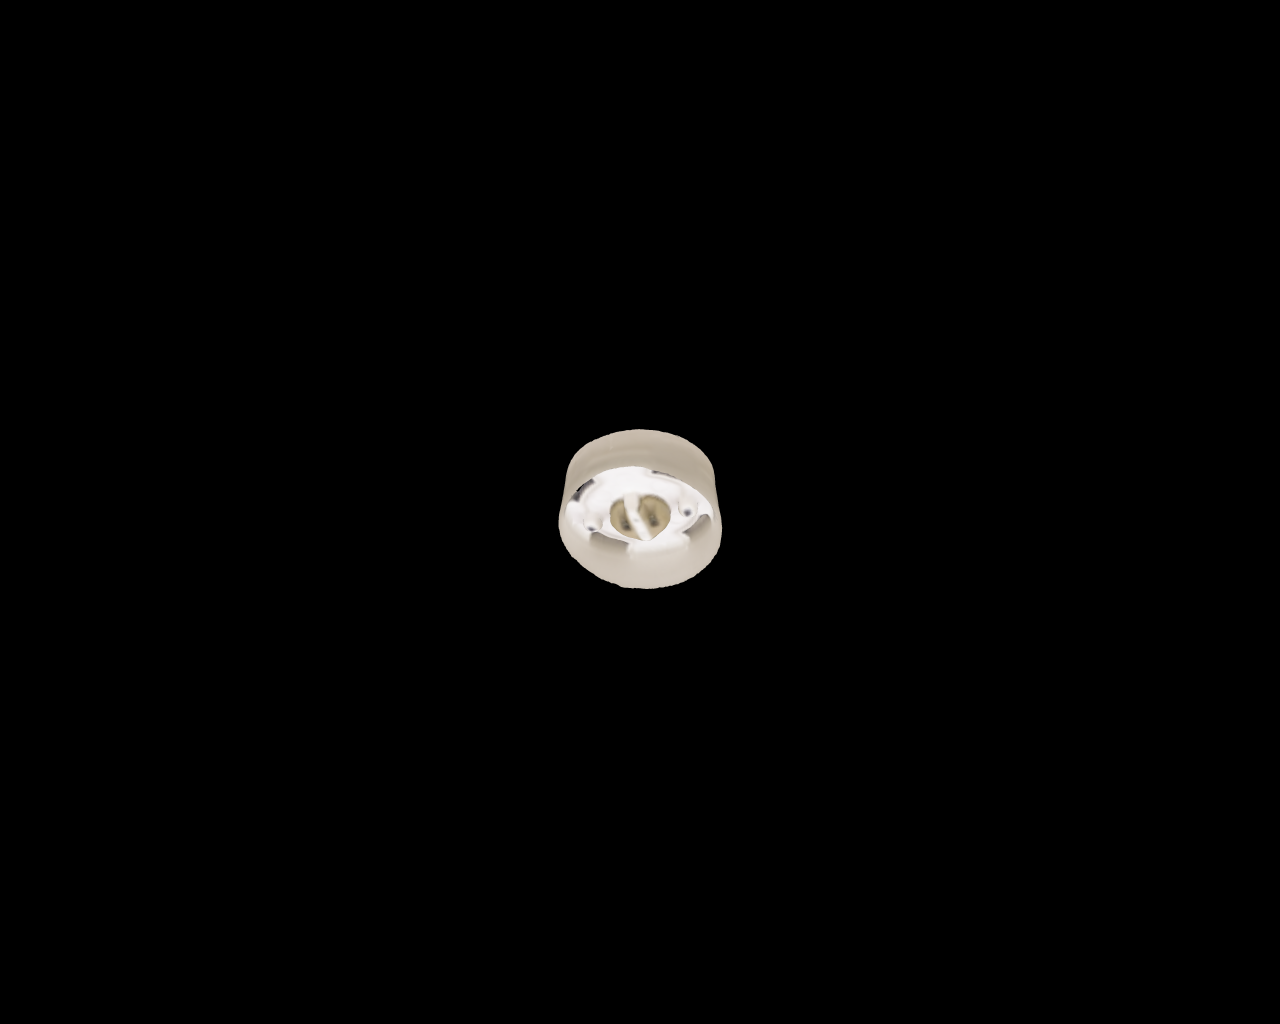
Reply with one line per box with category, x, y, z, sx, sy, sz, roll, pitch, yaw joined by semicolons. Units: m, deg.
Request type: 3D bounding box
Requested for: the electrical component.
electrical component;0.001;-0.003;0.650;0.099;0.064;0.099;0;-35;0
